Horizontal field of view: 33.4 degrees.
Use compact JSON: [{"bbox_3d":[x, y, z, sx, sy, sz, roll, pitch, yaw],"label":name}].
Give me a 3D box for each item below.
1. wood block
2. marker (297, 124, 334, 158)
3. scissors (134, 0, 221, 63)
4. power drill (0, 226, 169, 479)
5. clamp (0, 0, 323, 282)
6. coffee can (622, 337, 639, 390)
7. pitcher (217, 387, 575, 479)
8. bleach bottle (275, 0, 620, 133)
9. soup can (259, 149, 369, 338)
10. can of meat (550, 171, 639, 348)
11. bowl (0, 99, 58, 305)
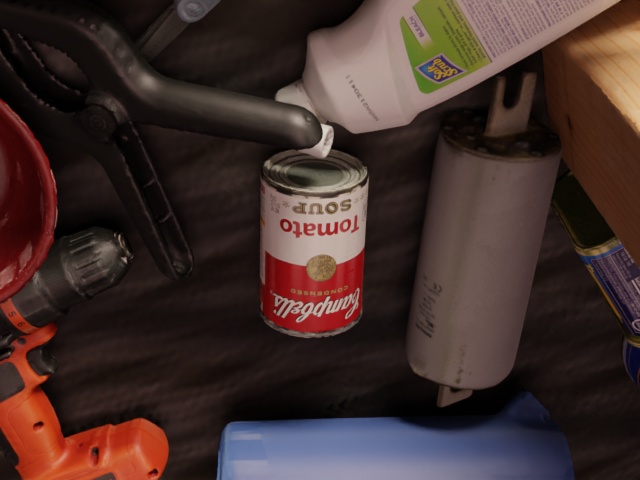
[{"bbox_3d":[0.193,-0.057,0.580,0.090,0.206,0.091,-13,120,0],"label":"wood block"},{"bbox_3d":[-0.051,-0.072,0.624,0.121,0.020,0.020,17,120,16],"label":"marker"},{"bbox_3d":[-0.075,-0.146,0.582,0.202,0.016,0.096,-26,141,17],"label":"scissors"},{"bbox_3d":[-0.176,0.091,0.712,0.184,0.057,0.187,-22,117,10],"label":"power drill"},{"bbox_3d":[-0.109,-0.079,0.607,0.210,0.036,0.165,43,130,-14],"label":"clamp"},{"bbox_3d":[0.278,0.106,0.722,0.102,0.140,0.103,-3,120,-5],"label":"coffee can"},{"bbox_3d":[0.049,0.196,0.752,0.242,0.149,0.145,2,134,-4],"label":"pitcher"},{"bbox_3d":[0.081,-0.141,0.604,0.251,0.068,0.102,-30,115,14],"label":"bleach bottle"},{"bbox_3d":[-0.004,0.001,0.672,0.068,0.068,0.102,-1,119,-6],"label":"soup can"},{"bbox_3d":[0.193,0.004,0.677,0.057,0.102,0.084,-32,116,13],"label":"can of meat"},{"bbox_3d":[-0.233,-0.034,0.628,0.162,0.055,0.162,-2,115,-4],"label":"bowl"}]
